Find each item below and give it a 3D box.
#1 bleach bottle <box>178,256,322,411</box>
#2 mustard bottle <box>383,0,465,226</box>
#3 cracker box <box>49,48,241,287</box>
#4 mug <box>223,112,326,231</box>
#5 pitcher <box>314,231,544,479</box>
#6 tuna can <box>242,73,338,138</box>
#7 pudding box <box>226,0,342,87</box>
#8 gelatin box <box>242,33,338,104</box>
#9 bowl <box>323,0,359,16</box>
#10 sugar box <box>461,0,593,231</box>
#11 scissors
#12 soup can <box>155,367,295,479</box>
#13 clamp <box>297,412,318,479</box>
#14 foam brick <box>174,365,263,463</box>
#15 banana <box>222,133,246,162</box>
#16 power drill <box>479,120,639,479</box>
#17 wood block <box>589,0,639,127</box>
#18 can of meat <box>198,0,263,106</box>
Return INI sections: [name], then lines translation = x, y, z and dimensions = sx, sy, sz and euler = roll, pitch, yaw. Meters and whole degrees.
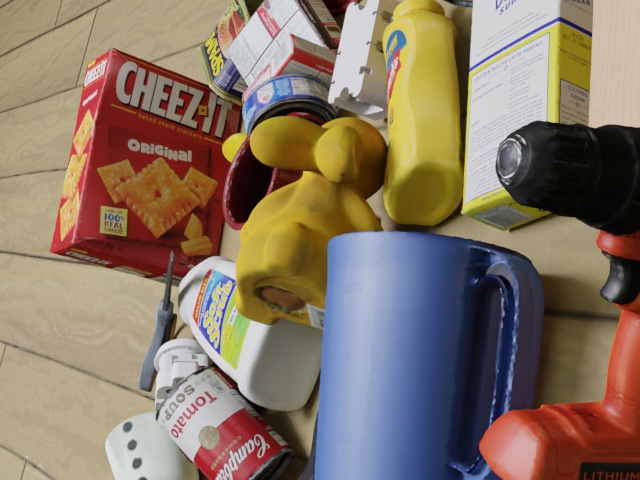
[bleach bottle]
translation = -0.078, 0.074, 0.982
dimensions = 0.251, 0.068, 0.102
euler = 17, 87, 62
[mustard bottle]
translation = 0.077, -0.114, 0.811
dimensions = 0.096, 0.058, 0.191
euler = 96, 176, -62
[cracker box]
translation = -0.177, -0.071, 1.119
dimensions = 0.072, 0.164, 0.213
euler = -14, 63, 54
[mug]
translation = -0.024, -0.054, 0.937
dimensions = 0.093, 0.081, 0.117
euler = 22, 94, 60
[pitcher]
translation = 0.063, 0.119, 0.661
dimensions = 0.145, 0.149, 0.243
euler = 3, 78, 15
[tuna can]
translation = -0.026, -0.108, 0.965
dimensions = 0.086, 0.086, 0.034
euler = -48, 39, 37
[pudding box]
translation = -0.032, -0.183, 1.028
dimensions = 0.114, 0.039, 0.090
euler = -45, 71, 42
[gelatin box]
translation = -0.019, -0.140, 0.982
dimensions = 0.089, 0.073, 0.030
euler = -47, 38, 38
[bowl]
translation = 0.015, -0.302, 1.030
dimensions = 0.162, 0.055, 0.162
euler = -34, 47, 47
[sugar box]
translation = 0.143, -0.103, 0.722
dimensions = 0.094, 0.048, 0.176
euler = -24, 52, 54
[scissors]
translation = -0.160, 0.090, 1.060
dimensions = 0.202, 0.016, 0.096
euler = 106, -179, -66
[soup can]
translation = -0.079, 0.163, 0.885
dimensions = 0.102, 0.068, 0.069
euler = 43, 118, 19
[clamp]
translation = 0.010, 0.174, 0.806
dimensions = 0.165, 0.036, 0.210
euler = 3, 75, 62
[foam brick]
translation = -0.092, 0.161, 0.966
dimensions = 0.051, 0.052, 0.078
euler = 33, 103, 59
[banana]
translation = -0.063, -0.058, 1.049
dimensions = 0.070, 0.037, 0.198
euler = -53, 35, 27
[power drill]
translation = 0.144, 0.037, 0.528
dimensions = 0.057, 0.184, 0.188
euler = 47, 125, 58
[wood block]
translation = 0.212, -0.141, 0.582
dimensions = 0.091, 0.090, 0.206
euler = -20, 59, 54
[can of meat]
translation = -0.080, -0.206, 1.137
dimensions = 0.084, 0.057, 0.102
euler = -52, 36, 28
